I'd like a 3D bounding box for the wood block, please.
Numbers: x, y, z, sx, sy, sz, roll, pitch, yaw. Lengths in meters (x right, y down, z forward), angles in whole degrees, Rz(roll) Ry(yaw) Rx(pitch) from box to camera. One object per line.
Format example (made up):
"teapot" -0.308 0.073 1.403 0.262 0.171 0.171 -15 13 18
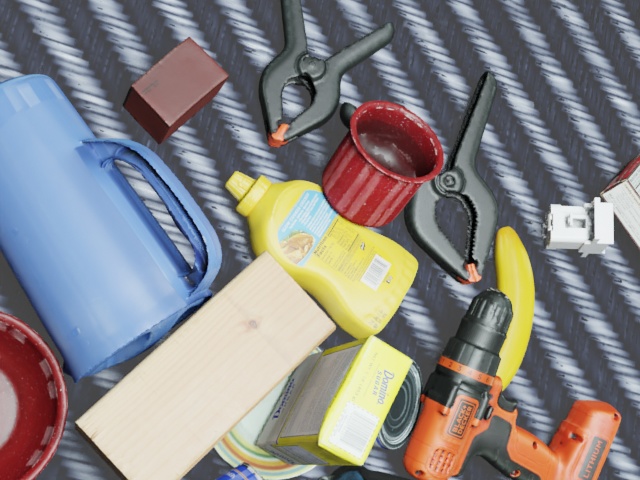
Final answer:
"wood block" -0.096 0.116 0.889 0.206 0.090 0.091 -42 88 -18

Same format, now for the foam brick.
"foam brick" -0.133 -0.137 0.976 0.053 0.051 0.078 47 68 -3

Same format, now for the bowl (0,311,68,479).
"bowl" -0.288 0.136 0.863 0.162 0.055 0.162 4 77 -17

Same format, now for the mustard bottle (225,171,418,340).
"mustard bottle" -0.007 0.001 0.982 0.191 0.058 0.096 38 60 -7

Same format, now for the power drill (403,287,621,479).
"power drill" 0.183 0.156 0.983 0.187 0.057 0.184 24 89 -20

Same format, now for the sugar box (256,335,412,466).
"sugar box" 0.008 0.136 0.871 0.048 0.176 0.093 32 71 -8

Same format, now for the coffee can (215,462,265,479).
"coffee can" -0.098 0.261 0.872 0.140 0.103 0.103 -27 88 -22

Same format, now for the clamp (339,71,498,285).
"clamp" 0.129 -0.062 1.050 0.164 0.036 0.210 -21 86 -12

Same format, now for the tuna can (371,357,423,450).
"tuna can" 0.059 0.144 0.960 0.085 0.034 0.086 -16 110 -55

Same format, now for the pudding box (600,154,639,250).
"pudding box" 0.344 -0.026 1.096 0.113 0.039 0.089 53 40 0

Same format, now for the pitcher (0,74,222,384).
"pitcher" -0.199 -0.018 0.884 0.149 0.145 0.243 -32 87 -20

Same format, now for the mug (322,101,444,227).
"mug" 0.061 -0.069 0.978 0.117 0.082 0.093 -20 67 -39

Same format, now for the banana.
"banana" 0.173 0.084 1.035 0.069 0.037 0.197 29 71 -12

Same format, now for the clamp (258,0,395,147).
"clamp" 0.001 -0.164 1.030 0.120 0.039 0.171 16 79 0
